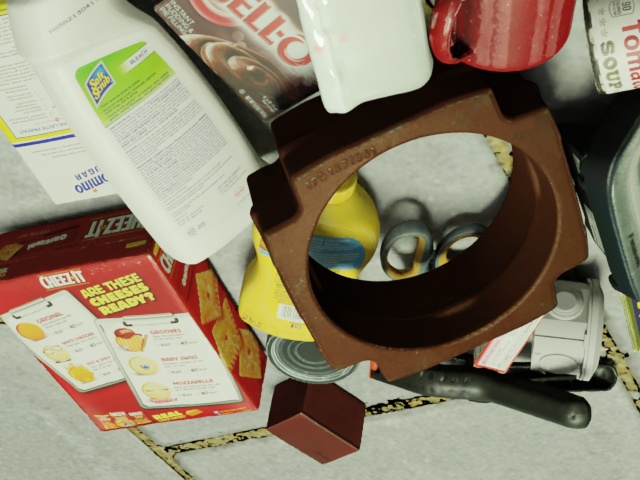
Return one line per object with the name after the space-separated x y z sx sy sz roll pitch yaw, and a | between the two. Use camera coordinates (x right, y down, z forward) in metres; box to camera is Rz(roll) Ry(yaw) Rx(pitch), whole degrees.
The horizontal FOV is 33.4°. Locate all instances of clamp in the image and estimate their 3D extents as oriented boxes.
0.146 0.117 0.904 0.210 0.036 0.164 6 -175 29 | clamp

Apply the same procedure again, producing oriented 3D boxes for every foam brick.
-0.003 0.168 1.008 0.078 0.051 0.053 37 133 -27 | foam brick

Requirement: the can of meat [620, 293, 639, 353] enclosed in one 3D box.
0.271 0.034 0.809 0.084 0.057 0.102 -11 135 17 | can of meat

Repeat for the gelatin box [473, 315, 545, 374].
0.148 0.050 0.835 0.030 0.073 0.089 13 137 -6 | gelatin box

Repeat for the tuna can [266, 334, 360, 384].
-0.004 0.088 0.932 0.086 0.033 0.086 5 136 4 | tuna can

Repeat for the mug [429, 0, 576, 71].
0.100 -0.144 0.605 0.093 0.117 0.081 28 150 23 | mug

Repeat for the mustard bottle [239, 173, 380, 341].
-0.005 0.001 0.819 0.096 0.058 0.192 11 138 -3 | mustard bottle

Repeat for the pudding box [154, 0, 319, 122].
-0.035 -0.140 0.684 0.090 0.039 0.113 -25 128 32 | pudding box

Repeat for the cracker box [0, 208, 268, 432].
-0.161 0.072 0.917 0.164 0.072 0.213 -10 134 19 | cracker box

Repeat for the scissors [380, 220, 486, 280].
0.094 0.041 0.875 0.096 0.016 0.201 -12 147 3 | scissors

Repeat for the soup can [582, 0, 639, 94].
0.212 -0.128 0.632 0.102 0.068 0.068 -9 135 20 | soup can

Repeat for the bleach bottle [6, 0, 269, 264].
-0.119 -0.099 0.695 0.068 0.102 0.250 32 159 44 | bleach bottle

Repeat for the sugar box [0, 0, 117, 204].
-0.184 -0.104 0.747 0.093 0.048 0.176 -8 138 17 | sugar box
